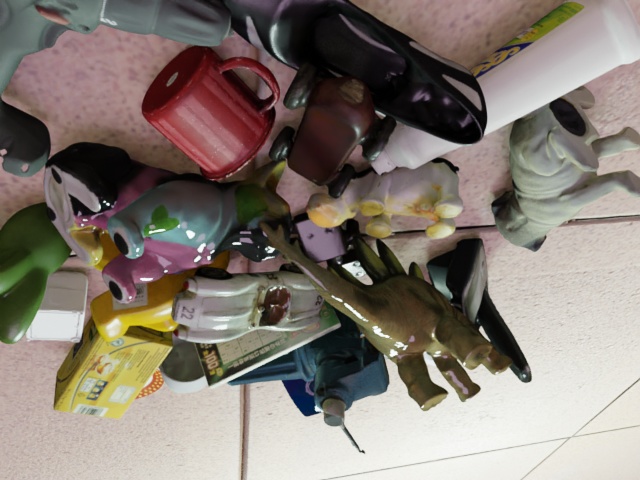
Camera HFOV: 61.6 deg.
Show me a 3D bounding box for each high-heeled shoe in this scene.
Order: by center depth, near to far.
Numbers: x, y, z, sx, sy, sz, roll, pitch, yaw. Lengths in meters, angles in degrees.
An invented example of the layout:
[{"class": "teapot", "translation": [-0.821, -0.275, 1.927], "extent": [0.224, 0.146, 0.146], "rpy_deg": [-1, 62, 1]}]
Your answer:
[{"class": "high-heeled shoe", "translation": [0.020, -0.142, 0.428], "extent": [0.249, 0.145, 0.086], "rpy_deg": [6, 135, -26]}]

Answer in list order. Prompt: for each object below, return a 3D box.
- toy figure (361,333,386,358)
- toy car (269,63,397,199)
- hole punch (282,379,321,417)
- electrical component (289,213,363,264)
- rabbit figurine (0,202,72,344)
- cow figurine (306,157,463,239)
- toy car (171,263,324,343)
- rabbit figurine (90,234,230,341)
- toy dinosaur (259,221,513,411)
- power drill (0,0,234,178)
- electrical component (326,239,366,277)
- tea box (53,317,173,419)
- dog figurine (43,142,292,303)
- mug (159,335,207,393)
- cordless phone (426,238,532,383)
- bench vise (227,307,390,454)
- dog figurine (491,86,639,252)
[{"class": "toy figure", "translation": [0.091, 0.150, 0.863], "extent": [0.154, 0.058, 0.064], "rpy_deg": [31, 84, -39]}, {"class": "toy car", "translation": [0.006, -0.092, 0.486], "extent": [0.089, 0.053, 0.202], "rpy_deg": [29, 169, -4]}, {"class": "hole punch", "translation": [-0.003, 0.225, 0.898], "extent": [0.142, 0.092, 0.115], "rpy_deg": [-21, 136, 14]}, {"class": "electrical component", "translation": [0.000, -0.003, 0.667], "extent": [0.102, 0.045, 0.078], "rpy_deg": [-24, 110, 7]}, {"class": "rabbit figurine", "translation": [-0.326, 0.020, 0.529], "extent": [0.170, 0.159, 0.121], "rpy_deg": [-29, 131, -7]}, {"class": "cow figurine", "translation": [0.070, -0.057, 0.599], "extent": [0.167, 0.098, 0.068], "rpy_deg": [2, 146, 9]}, {"class": "toy car", "translation": [-0.071, 0.069, 0.601], "extent": [0.201, 0.056, 0.073], "rpy_deg": [0, 112, -45]}, {"class": "rabbit figurine", "translation": [-0.182, 0.056, 0.647], "extent": [0.162, 0.122, 0.173], "rpy_deg": [-16, 155, -13]}, {"class": "toy dinosaur", "translation": [0.099, 0.091, 0.625], "extent": [0.105, 0.199, 0.470], "rpy_deg": [-46, 147, 7]}, {"class": "power drill", "translation": [-0.209, -0.143, 0.400], "extent": [0.232, 0.086, 0.207], "rpy_deg": [24, 133, -29]}, {"class": "electrical component", "translation": [0.043, 0.034, 0.737], "extent": [0.063, 0.021, 0.093], "rpy_deg": [-17, 140, 2]}, {"class": "tea box", "translation": [-0.283, 0.163, 0.732], "extent": [0.098, 0.068, 0.169], "rpy_deg": [24, 117, -34]}, {"class": "dog figurine", "translation": [-0.135, -0.038, 0.546], "extent": [0.219, 0.192, 0.108], "rpy_deg": [-28, 152, -43]}, {"class": "mug", "translation": [-0.188, 0.187, 0.809], "extent": [0.109, 0.081, 0.107], "rpy_deg": [-6, 151, -20]}, {"class": "cordless phone", "translation": [0.232, 0.102, 0.745], "extent": [0.089, 0.184, 0.146], "rpy_deg": [-26, 140, 1]}, {"class": "bench vise", "translation": [-0.032, 0.161, 0.722], "extent": [0.241, 0.224, 0.128], "rpy_deg": [-11, 136, 10]}, {"class": "dog figurine", "translation": [0.245, -0.073, 0.629], "extent": [0.172, 0.121, 0.190], "rpy_deg": [39, 142, -7]}]
